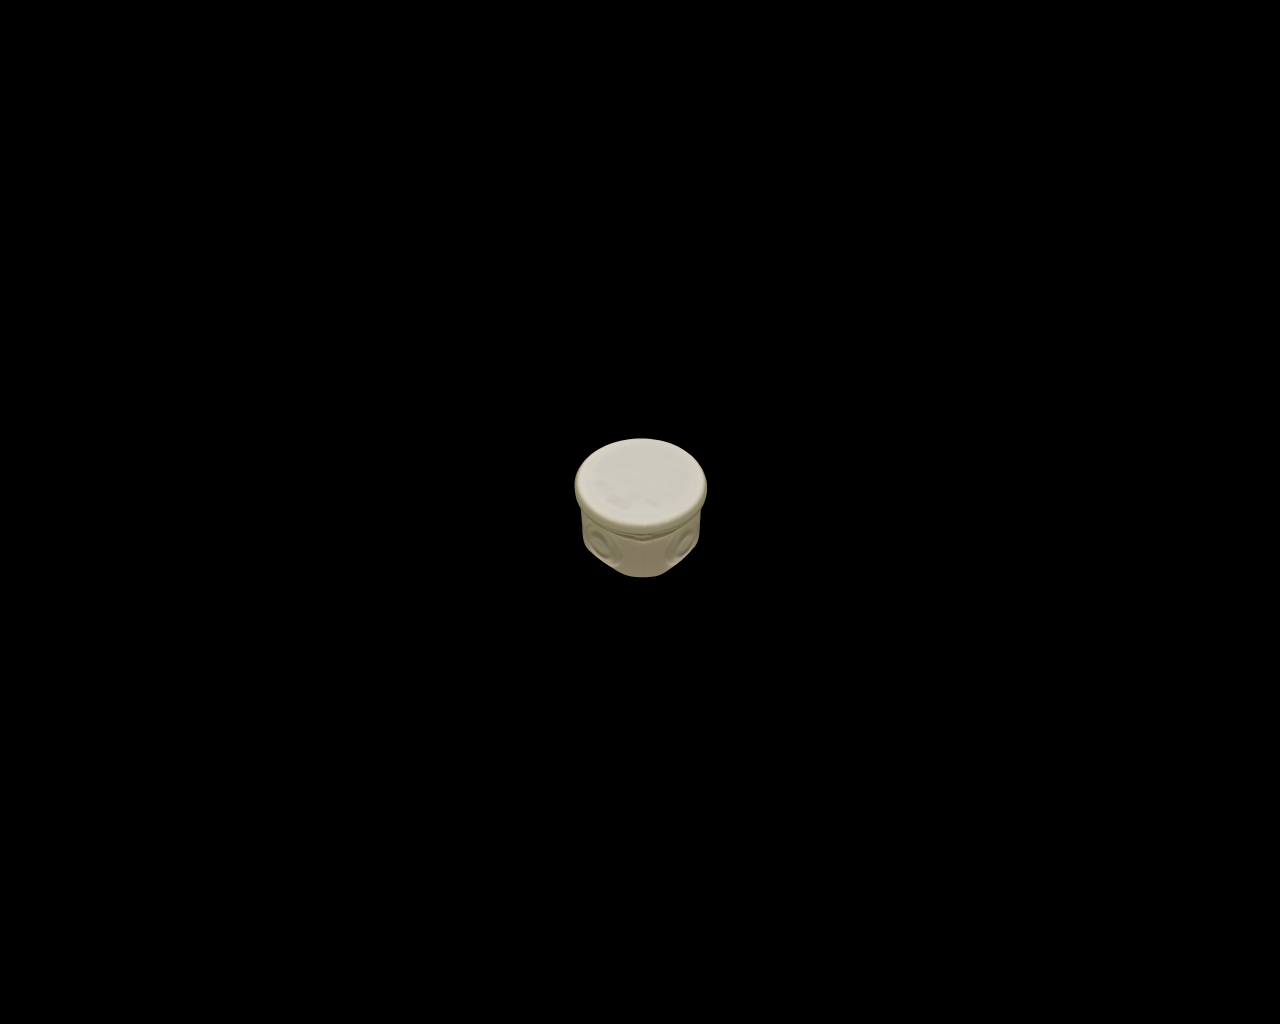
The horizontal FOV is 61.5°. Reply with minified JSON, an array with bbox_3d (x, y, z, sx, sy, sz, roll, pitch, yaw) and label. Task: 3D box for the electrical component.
[{"bbox_3d":[0.001,-0.003,0.650,0.080,0.080,0.050,0,-45,0],"label":"electrical component"}]
